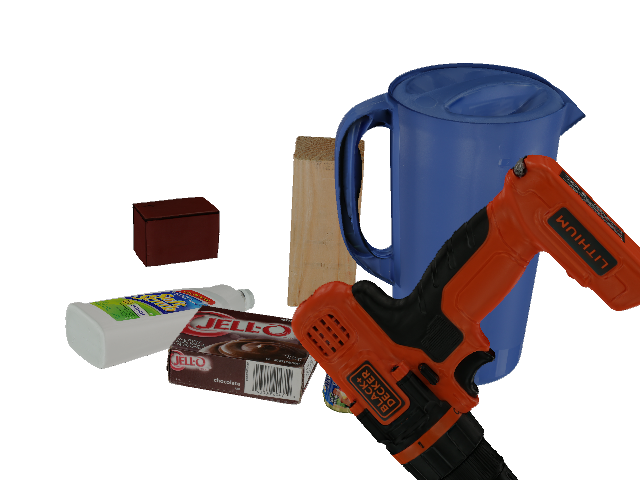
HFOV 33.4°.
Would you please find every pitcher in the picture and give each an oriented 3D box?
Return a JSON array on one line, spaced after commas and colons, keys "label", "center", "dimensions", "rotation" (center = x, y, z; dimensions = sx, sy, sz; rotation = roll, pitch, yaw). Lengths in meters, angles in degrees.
[{"label": "pitcher", "center": [0.105, -0.010, 0.844], "dimensions": [0.149, 0.243, 0.144], "rotation": [20, 33, 33]}]

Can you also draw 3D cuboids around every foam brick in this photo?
[{"label": "foam brick", "center": [-0.147, -0.010, 1.081], "dimensions": [0.078, 0.051, 0.053], "rotation": [-7, 22, -22]}]

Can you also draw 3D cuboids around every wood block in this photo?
[{"label": "wood block", "center": [0.006, -0.023, 1.393], "dimensions": [0.090, 0.206, 0.091], "rotation": [4, 25, 0]}]

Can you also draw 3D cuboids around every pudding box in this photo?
[{"label": "pudding box", "center": [-0.060, 0.093, 0.885], "dimensions": [0.113, 0.039, 0.090], "rotation": [10, 21, 8]}]

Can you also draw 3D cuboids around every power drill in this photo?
[{"label": "power drill", "center": [0.101, 0.058, 0.611], "dimensions": [0.188, 0.184, 0.057], "rotation": [-43, -1, 17]}]

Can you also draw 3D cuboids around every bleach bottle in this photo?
[{"label": "bleach bottle", "center": [-0.200, 0.099, 1.405], "dimensions": [0.250, 0.068, 0.103], "rotation": [-13, 28, -39]}]

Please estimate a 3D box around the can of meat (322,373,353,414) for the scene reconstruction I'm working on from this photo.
[{"label": "can of meat", "center": [0.057, 0.145, 1.181], "dimensions": [0.102, 0.084, 0.057], "rotation": [8, 23, -11]}]
